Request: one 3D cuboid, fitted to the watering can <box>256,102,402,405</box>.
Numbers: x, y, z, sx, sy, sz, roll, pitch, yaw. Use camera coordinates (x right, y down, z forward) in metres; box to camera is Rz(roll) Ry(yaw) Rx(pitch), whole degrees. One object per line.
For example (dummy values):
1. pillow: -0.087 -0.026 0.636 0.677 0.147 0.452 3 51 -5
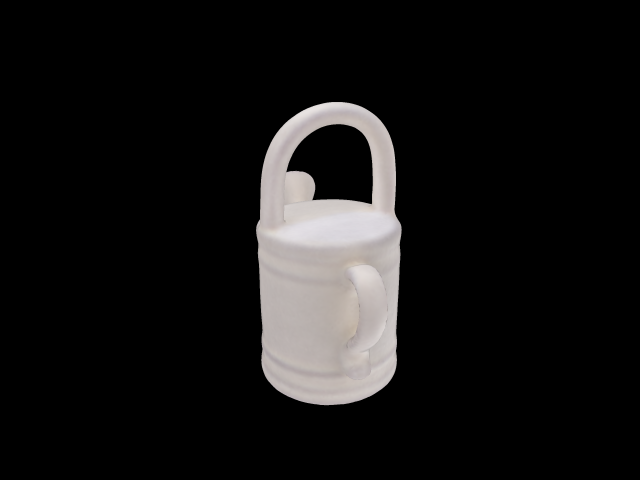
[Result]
1. watering can: 0.002 0.002 0.399 0.101 0.194 0.172 -18 28 -38
